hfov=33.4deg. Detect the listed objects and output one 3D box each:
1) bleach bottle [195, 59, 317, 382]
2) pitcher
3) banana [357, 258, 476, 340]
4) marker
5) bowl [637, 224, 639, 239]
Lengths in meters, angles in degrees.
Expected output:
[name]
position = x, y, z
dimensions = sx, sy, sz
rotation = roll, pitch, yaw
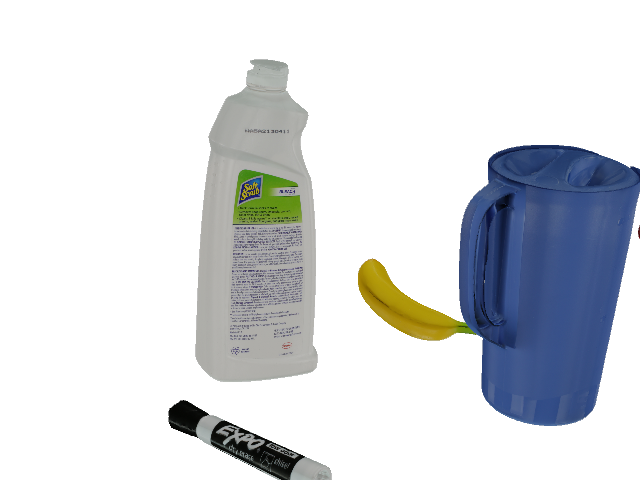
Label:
[bleach bottle]
position = -0.043, -0.015, 0.843
dimensions = 0.102, 0.251, 0.068
rotation = -4, 21, -27
[pitcher]
position = 0.201, 0.043, 0.967
dimensions = 0.149, 0.243, 0.145
rotation = 6, 22, 10
[banana]
position = 0.086, 0.067, 1.177
dimensions = 0.069, 0.037, 0.198
rotation = 4, 20, -36
[marker]
position = -0.045, 0.120, 0.626
dimensions = 0.121, 0.020, 0.020
rotation = 16, 10, 38
[bowl]
position = 0.422, 0.020, 1.146
dimensions = 0.162, 0.055, 0.162
rotation = -1, 25, 0
